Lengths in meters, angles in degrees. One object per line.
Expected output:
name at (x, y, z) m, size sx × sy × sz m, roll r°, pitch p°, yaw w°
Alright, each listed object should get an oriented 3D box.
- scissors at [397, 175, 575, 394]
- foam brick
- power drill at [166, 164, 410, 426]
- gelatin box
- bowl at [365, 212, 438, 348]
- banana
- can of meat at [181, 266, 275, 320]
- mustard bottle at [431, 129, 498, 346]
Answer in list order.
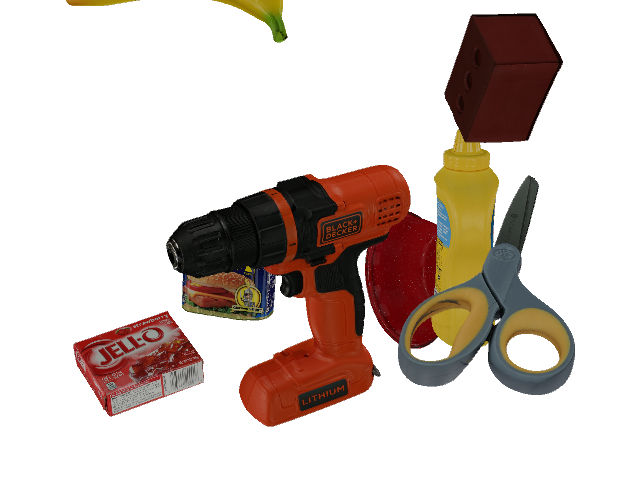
scissors at (0.115, 0.022, 0.584) m, size 0.096 × 0.016 × 0.201 m, roll 20°, pitch 40°, yaw 29°
foam brick at (0.126, -0.113, 0.748) m, size 0.051 × 0.053 × 0.078 m, roll -6°, pitch -38°, yaw -16°
power drill at (-0.021, 0.044, 0.775) m, size 0.184 × 0.188 × 0.057 m, roll -16°, pitch 38°, yaw -25°
gelatin box at (-0.153, 0.102, 0.898) m, size 0.089 × 0.030 × 0.073 m, roll -18°, pitch 40°, yaw -25°
bowl at (0.123, 0.042, 1.221) m, size 0.055 × 0.162 × 0.161 m, roll -11°, pitch -7°, yaw 41°
banana at (-0.111, -0.207, 0.869) m, size 0.198 × 0.069 × 0.037 m, roll 11°, pitch -41°, yaw 16°
can of meat at (-0.096, 0.034, 1.121) m, size 0.102 × 0.084 × 0.057 m, roll 8°, pitch 16°, yaw 14°
mustard bottle at (0.131, -0.007, 0.970) m, size 0.058 × 0.192 × 0.096 m, roll -1°, pitch 18°, yaw 2°
